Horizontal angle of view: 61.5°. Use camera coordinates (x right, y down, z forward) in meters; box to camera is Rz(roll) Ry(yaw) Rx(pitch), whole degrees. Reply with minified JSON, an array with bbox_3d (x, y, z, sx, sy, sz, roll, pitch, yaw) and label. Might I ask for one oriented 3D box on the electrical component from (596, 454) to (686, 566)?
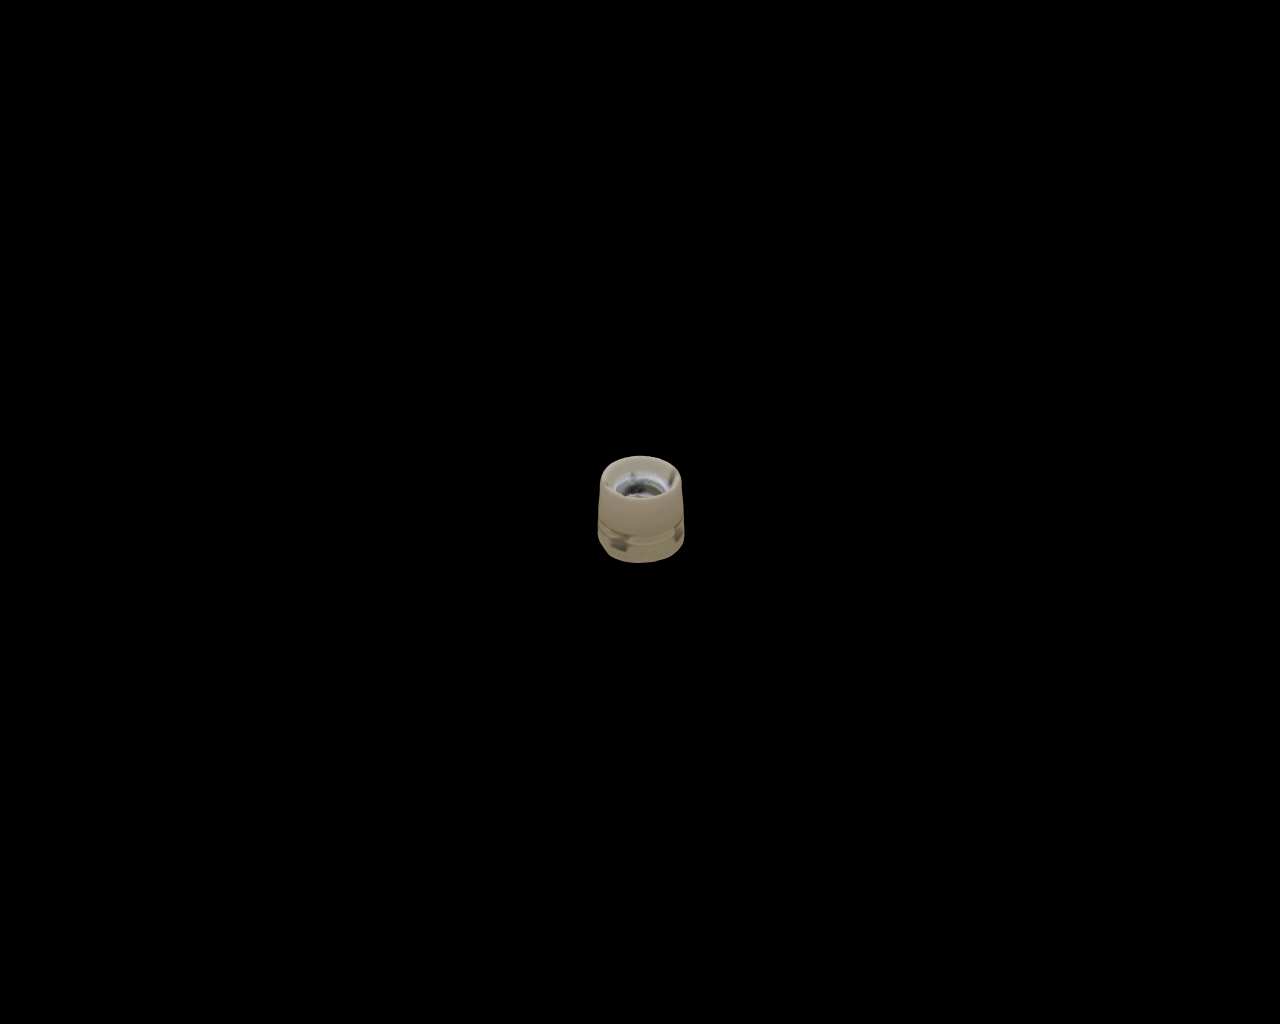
[{"bbox_3d":[0.001,-0.003,0.650,0.055,0.047,0.055,0,36,0],"label":"electrical component"}]
